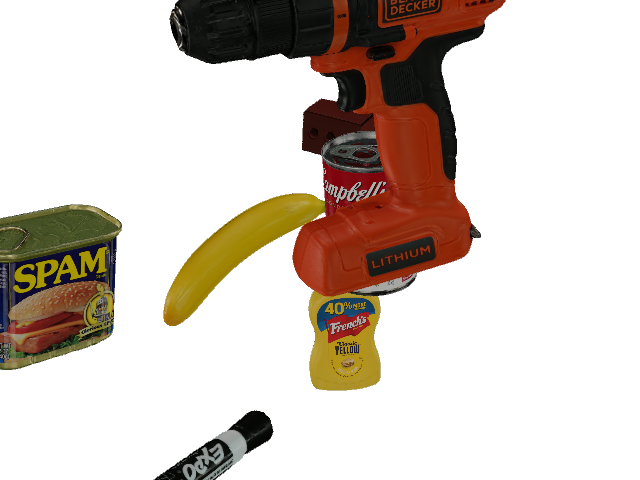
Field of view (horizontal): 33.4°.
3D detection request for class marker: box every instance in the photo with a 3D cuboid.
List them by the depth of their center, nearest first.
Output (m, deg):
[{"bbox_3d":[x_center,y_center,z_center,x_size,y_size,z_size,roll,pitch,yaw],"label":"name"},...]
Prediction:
[{"bbox_3d":[-0.061,0.115,0.537,0.020,0.020,0.120,0,16,32],"label":"marker"}]

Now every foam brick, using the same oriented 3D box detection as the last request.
[{"bbox_3d":[0.022,-0.133,1.294,0.078,0.053,0.051,16,32,21],"label":"foam brick"}]

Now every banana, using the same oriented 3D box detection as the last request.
[{"bbox_3d":[-0.073,0.010,0.984,0.198,0.069,0.037,-33,42,2],"label":"banana"}]

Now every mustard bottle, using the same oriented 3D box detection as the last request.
[{"bbox_3d":[0.033,0.105,1.436,0.096,0.192,0.058,-3,19,-6],"label":"mustard bottle"}]

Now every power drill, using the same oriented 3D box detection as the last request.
[{"bbox_3d":[0.017,-0.065,0.576,0.184,0.188,0.057,-14,33,-17],"label":"power drill"}]

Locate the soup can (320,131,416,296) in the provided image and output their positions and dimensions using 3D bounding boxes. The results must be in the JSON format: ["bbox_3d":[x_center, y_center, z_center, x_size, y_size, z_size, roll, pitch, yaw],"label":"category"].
[{"bbox_3d":[0.036,-0.020,0.771,0.068,0.102,0.068,-3,28,1],"label":"soup can"}]

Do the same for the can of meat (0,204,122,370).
[{"bbox_3d":[-0.184,0.030,0.709,0.101,0.084,0.058,-15,31,-42],"label":"can of meat"}]
